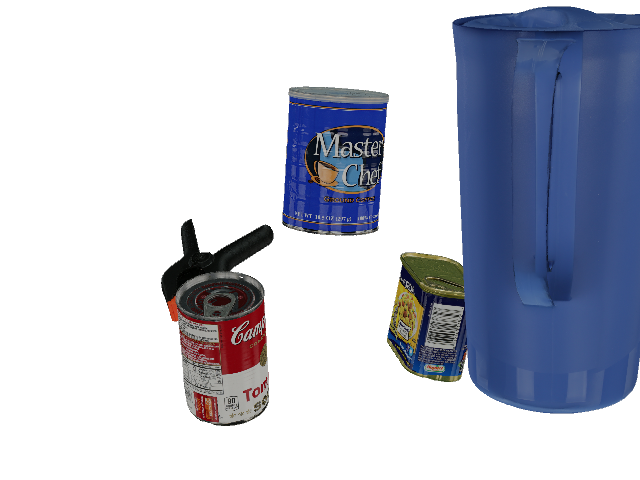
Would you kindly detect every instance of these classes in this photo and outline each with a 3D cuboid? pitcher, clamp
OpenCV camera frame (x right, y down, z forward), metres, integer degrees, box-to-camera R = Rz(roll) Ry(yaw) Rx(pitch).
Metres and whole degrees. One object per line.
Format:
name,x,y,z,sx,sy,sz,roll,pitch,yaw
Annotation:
pitcher,0.144,-0.019,0.655,0.149,0.243,0.145,-9,17,-24
clamp,-0.126,0.029,1.248,0.120,0.039,0.171,-6,38,18

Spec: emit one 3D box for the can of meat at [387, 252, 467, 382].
can of meat,0.099,0.067,0.942,0.057,0.084,0.102,7,16,-13

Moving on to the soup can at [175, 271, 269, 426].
soup can,-0.075,0.085,0.833,0.068,0.102,0.068,-1,28,0

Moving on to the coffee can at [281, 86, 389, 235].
coffee can,0.015,-0.084,1.103,0.103,0.140,0.103,4,12,-1
